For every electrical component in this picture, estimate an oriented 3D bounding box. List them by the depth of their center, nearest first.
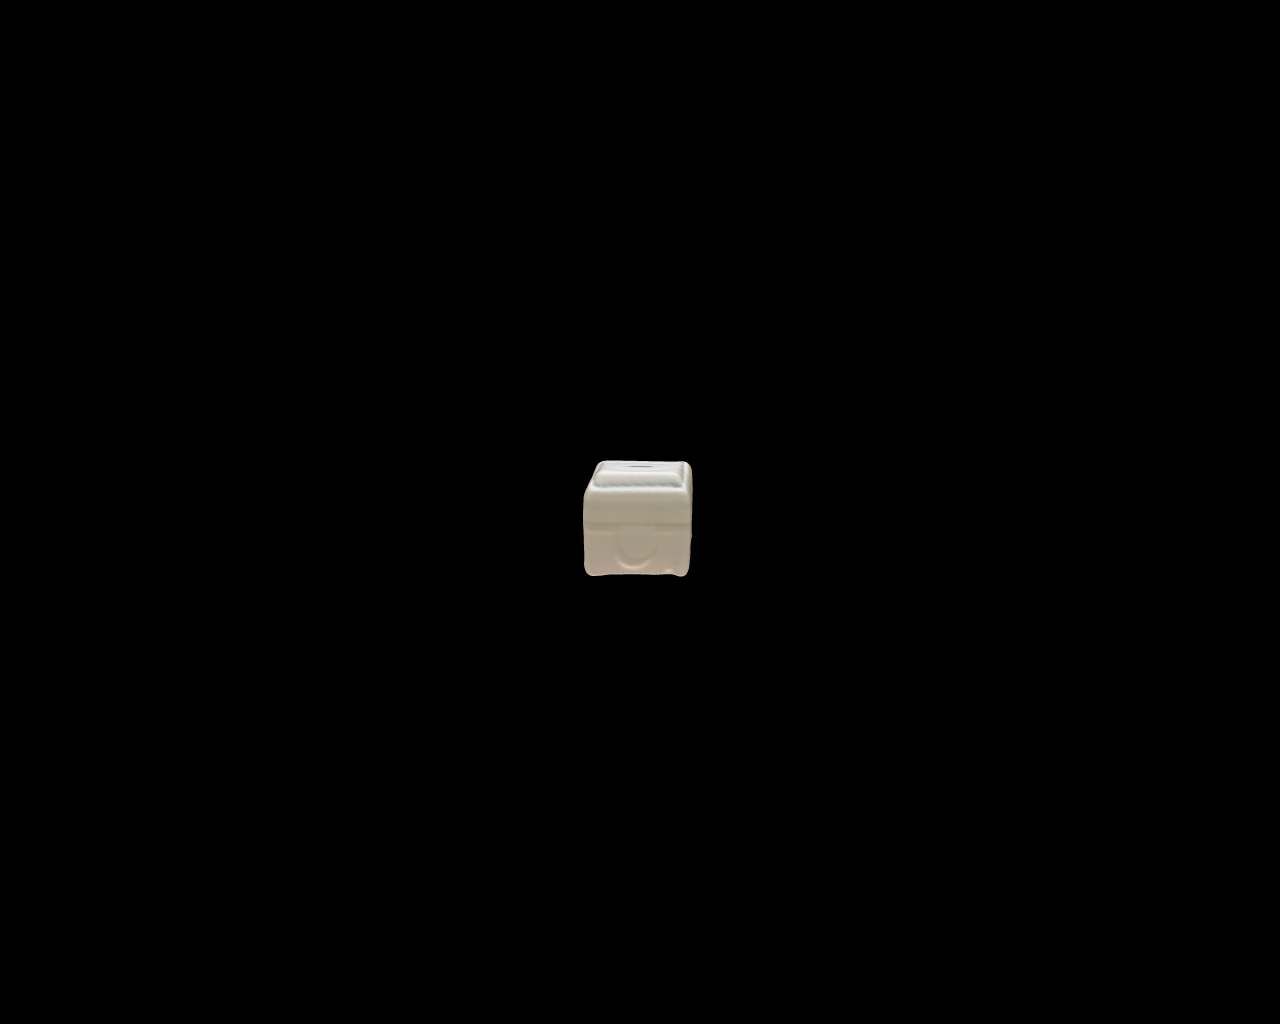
[{"bbox_3d":[0.001,-0.003,0.650,0.062,0.061,0.096,1,16,4],"label":"electrical component"}]
